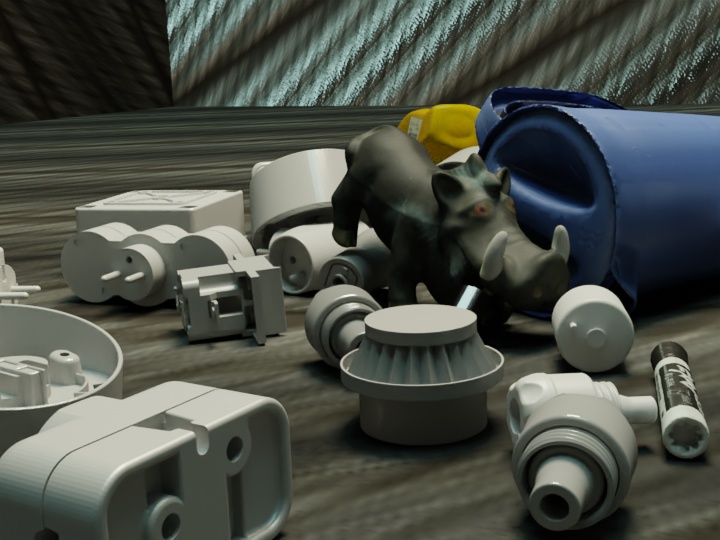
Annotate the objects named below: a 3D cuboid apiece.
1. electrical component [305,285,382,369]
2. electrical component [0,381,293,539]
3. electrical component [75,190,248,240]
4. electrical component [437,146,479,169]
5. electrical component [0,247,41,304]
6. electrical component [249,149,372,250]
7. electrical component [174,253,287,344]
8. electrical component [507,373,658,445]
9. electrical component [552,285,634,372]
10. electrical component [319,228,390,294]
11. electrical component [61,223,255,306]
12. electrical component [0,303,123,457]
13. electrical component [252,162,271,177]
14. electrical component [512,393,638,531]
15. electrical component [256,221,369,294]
[{"bbox_3d":[-0.005,0.034,0.582,0.043,0.043,0.062,-5,14,-13],"label":"electrical component"},{"bbox_3d":[-0.075,0.076,0.371,0.059,0.053,0.095,5,14,33],"label":"electrical component"},{"bbox_3d":[-0.164,-0.034,0.898,0.109,0.056,0.109,1,12,16],"label":"electrical component"},{"bbox_3d":[0.091,-0.042,0.799,0.099,0.099,0.064,7,22,38],"label":"electrical component"},{"bbox_3d":[-0.250,0.015,0.706,0.076,0.047,0.083,-1,12,7],"label":"electrical component"},{"bbox_3d":[-0.037,-0.057,0.855,0.108,0.060,0.108,-10,-21,-4],"label":"electrical component"},{"bbox_3d":[-0.082,0.018,0.674,0.064,0.042,0.081,-7,12,-13],"label":"electrical component"},{"bbox_3d":[0.095,0.061,0.457,0.061,0.035,0.035,-1,12,-9],"label":"electrical component"},{"bbox_3d":[0.125,0.028,0.589,0.040,0.040,0.078,-1,12,6],"label":"electrical component"},{"bbox_3d":[0.000,0.000,0.747,0.044,0.044,0.065,4,18,27],"label":"electrical component"},{"bbox_3d":[-0.150,0.000,0.747,0.138,0.052,0.074,3,13,21],"label":"electrical component"},{"bbox_3d":[-0.152,0.054,0.463,0.099,0.064,0.099,-2,12,1],"label":"electrical component"},{"bbox_3d":[-0.037,-0.058,0.938,0.113,0.078,0.057,-4,9,-8],"label":"electrical component"},{"bbox_3d":[0.075,0.072,0.386,0.043,0.043,0.062,2,14,20],"label":"electrical component"},{"bbox_3d":[-0.041,-0.012,0.805,0.079,0.043,0.077,6,14,36],"label":"electrical component"}]
